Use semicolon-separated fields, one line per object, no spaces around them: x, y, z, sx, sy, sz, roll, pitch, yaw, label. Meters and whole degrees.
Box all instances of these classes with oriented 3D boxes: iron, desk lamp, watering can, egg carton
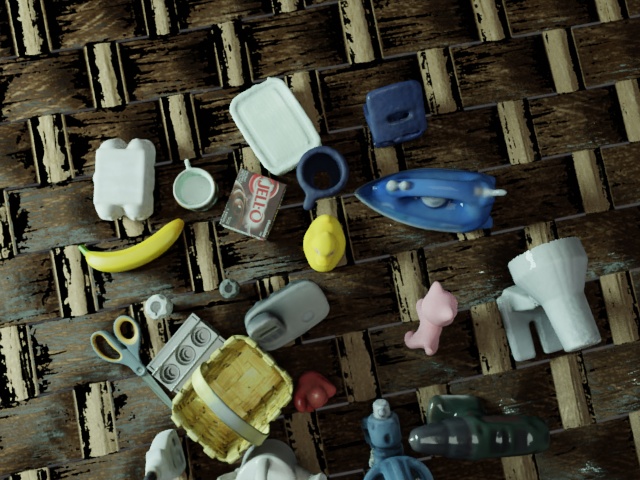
0.194;-0.082;1.015;0.258;0.141;0.119;4;84;-2;iron
0.387;0.105;0.969;0.118;0.213;0.203;-15;85;-3;desk lamp
-0.079;0.396;0.933;0.173;0.194;0.101;-23;86;-4;watering can
-0.350;-0.108;1.031;0.107;0.069;0.150;0;85;-2;egg carton

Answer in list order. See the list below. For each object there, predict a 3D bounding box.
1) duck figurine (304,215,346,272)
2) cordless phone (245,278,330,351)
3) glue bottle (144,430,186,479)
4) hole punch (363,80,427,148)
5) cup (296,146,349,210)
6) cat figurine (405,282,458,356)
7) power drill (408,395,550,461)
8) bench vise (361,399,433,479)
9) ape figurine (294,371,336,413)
0.009;0.004;1.027;0.077;0.086;0.105;7;84;-1;duck figurine
-0.057;0.126;0.963;0.147;0.185;0.094;-35;87;-5;cordless phone
-0.261;0.368;0.939;0.037;0.173;0.078;-17;85;-3;glue bottle
0.142;-0.230;1.052;0.108;0.091;0.101;-16;85;-3;hole punch
-0.001;-0.102;1.032;0.091;0.095;0.118;22;84;0;cup
0.203;0.141;1.006;0.067;0.117;0.128;17;84;0;cat figurine
0.244;0.312;0.947;0.229;0.208;0.076;0;85;-2;power drill
0.111;0.378;0.930;0.121;0.219;0.207;-29;86;-4;bench vise
-0.009;0.269;0.999;0.078;0.092;0.076;-7;85;-3;ape figurine
